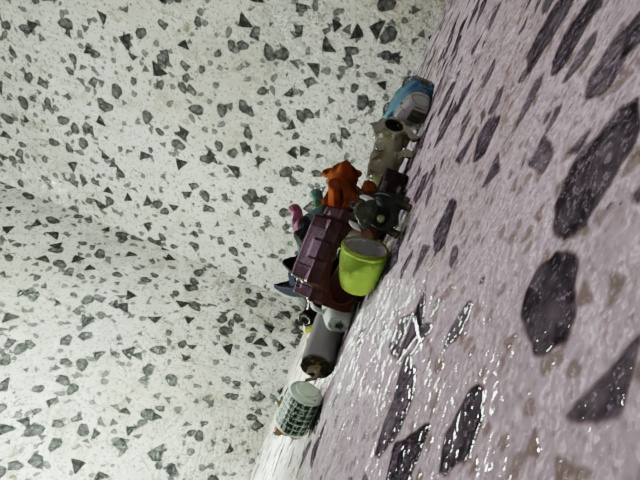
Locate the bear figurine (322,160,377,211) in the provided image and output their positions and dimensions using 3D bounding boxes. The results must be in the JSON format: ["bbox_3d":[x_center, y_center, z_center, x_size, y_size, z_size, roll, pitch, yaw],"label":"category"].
[{"bbox_3d":[0.067,-0.142,1.323,0.131,0.120,0.196,101,172,-48],"label":"bear figurine"}]

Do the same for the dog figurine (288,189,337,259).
[{"bbox_3d":[-0.003,-0.004,1.324,0.108,0.191,0.219,-27,46,17],"label":"dog figurine"}]

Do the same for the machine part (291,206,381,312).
[{"bbox_3d":[0.037,0.042,1.130,0.201,0.087,0.201,28,-98,-56],"label":"machine part"}]

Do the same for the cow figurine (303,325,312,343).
[{"bbox_3d":[0.007,0.242,1.397,0.167,0.098,0.068,-87,-9,-66],"label":"cow figurine"}]

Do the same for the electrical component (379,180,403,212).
[{"bbox_3d":[0.144,-0.078,1.156,0.021,0.063,0.094,111,180,-78],"label":"electrical component"}]

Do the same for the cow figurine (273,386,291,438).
[{"bbox_3d":[-0.071,0.427,1.347,0.127,0.085,0.194,-77,4,-47],"label":"cow figurine"}]

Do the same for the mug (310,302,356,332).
[{"bbox_3d":[0.032,0.153,1.230,0.107,0.109,0.080,-90,20,-54],"label":"mug"}]

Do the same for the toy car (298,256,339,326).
[{"bbox_3d":[-0.003,0.125,1.336,0.089,0.053,0.202,-28,-38,-53],"label":"toy car"}]

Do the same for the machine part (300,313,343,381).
[{"bbox_3d":[0.010,0.236,1.257,0.243,0.079,0.079,-67,-1,-55],"label":"machine part"}]

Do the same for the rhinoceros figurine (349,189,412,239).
[{"bbox_3d":[0.111,-0.058,1.020,0.073,0.112,0.190,-66,-7,17],"label":"rhinoceros figurine"}]

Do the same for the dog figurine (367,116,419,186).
[{"bbox_3d":[0.166,-0.205,1.400,0.190,0.121,0.172,110,-178,-51],"label":"dog figurine"}]

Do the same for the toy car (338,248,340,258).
[{"bbox_3d":[0.101,0.015,1.682,0.056,0.073,0.202,113,179,-66],"label":"toy car"}]

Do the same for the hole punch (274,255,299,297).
[{"bbox_3d":[-0.047,0.110,1.426,0.142,0.116,0.092,-9,-47,-51],"label":"hole punch"}]

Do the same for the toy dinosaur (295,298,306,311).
[{"bbox_3d":[-0.006,0.122,1.545,0.131,0.192,0.404,-57,-8,-75],"label":"toy dinosaur"}]

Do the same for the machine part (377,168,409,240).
[{"bbox_3d":[0.151,-0.083,1.271,0.179,0.056,0.179,18,-87,-89],"label":"machine part"}]

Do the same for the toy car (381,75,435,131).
[{"bbox_3d":[0.241,-0.343,1.417,0.161,0.109,0.103,-54,31,37],"label":"toy car"}]
